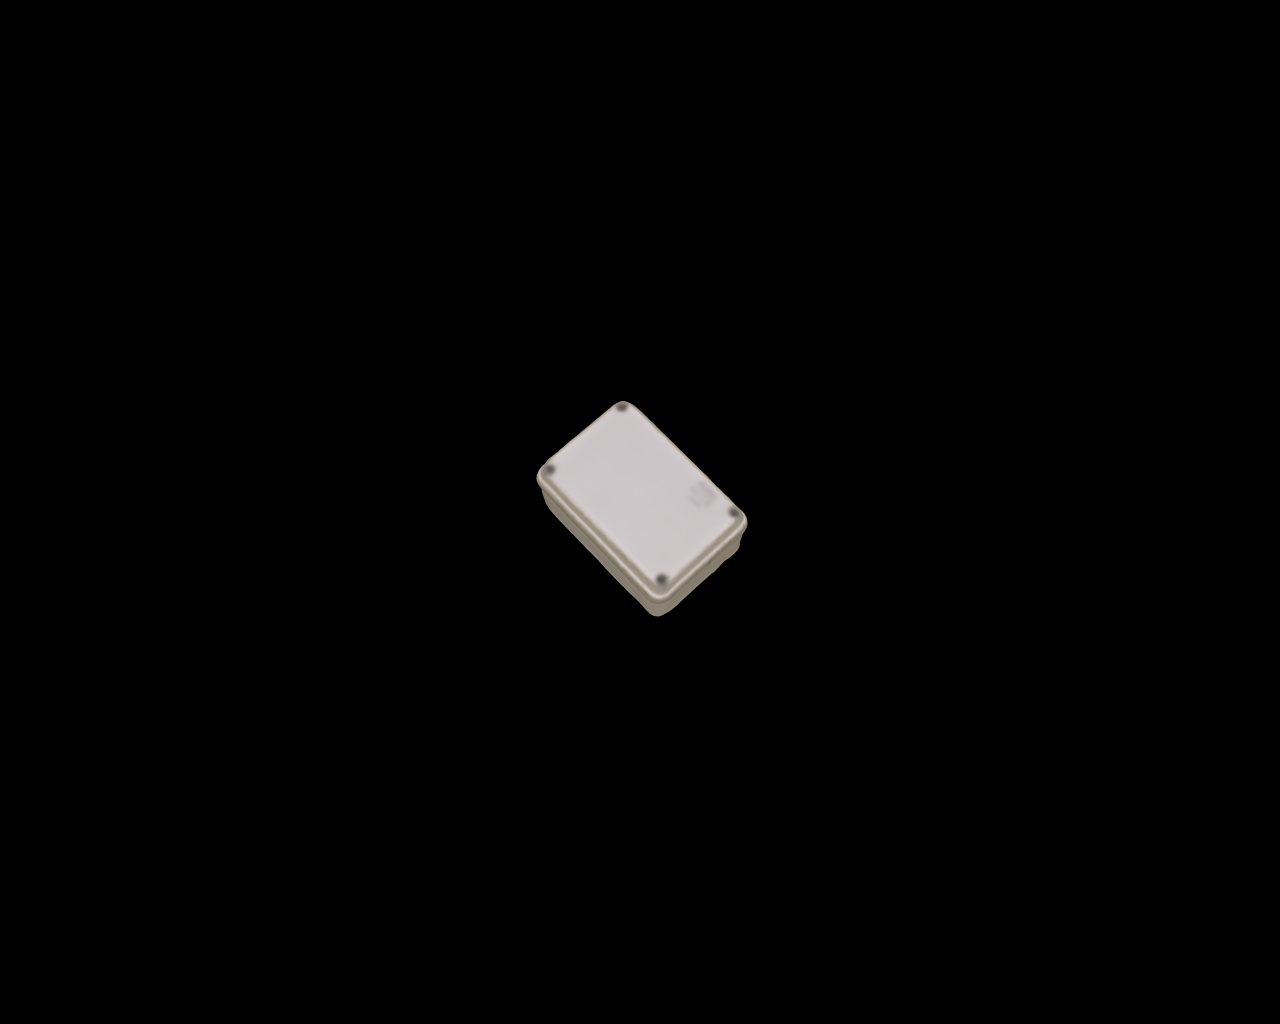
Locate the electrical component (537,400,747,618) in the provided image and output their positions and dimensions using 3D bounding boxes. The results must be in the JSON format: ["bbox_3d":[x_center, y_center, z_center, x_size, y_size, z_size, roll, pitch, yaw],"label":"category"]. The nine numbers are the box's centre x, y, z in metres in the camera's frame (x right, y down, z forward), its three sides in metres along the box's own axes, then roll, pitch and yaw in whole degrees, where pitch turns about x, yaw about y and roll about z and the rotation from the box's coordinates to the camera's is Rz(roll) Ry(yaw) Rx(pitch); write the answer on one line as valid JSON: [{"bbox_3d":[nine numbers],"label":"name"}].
[{"bbox_3d":[0.001,-0.003,0.650,0.078,0.113,0.057,-41,-15,-14],"label":"electrical component"}]
